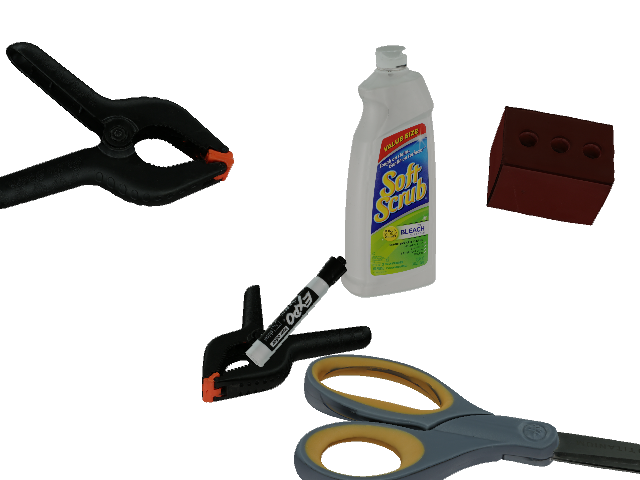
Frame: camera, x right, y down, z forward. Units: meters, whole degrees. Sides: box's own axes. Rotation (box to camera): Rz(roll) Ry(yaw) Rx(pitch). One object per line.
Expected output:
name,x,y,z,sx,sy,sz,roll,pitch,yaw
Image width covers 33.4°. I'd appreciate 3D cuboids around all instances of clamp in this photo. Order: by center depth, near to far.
clamp,-0.147,-0.076,0.736,0.171,0.120,0.039,3,-13,-18
clamp,-0.050,0.117,1.145,0.165,0.036,0.209,15,28,21

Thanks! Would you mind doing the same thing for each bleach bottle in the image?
bleach bottle,0.068,-0.072,1.094,0.102,0.251,0.068,-10,23,-16

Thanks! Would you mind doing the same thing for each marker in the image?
marker,-0.019,0.060,0.931,0.020,0.121,0.020,38,-16,13

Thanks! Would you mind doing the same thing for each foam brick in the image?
foam brick,0.158,-0.051,0.736,0.078,0.053,0.051,10,-35,0

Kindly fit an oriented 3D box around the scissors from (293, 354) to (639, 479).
scissors,0.077,0.094,0.450,0.202,0.016,0.096,16,34,23
